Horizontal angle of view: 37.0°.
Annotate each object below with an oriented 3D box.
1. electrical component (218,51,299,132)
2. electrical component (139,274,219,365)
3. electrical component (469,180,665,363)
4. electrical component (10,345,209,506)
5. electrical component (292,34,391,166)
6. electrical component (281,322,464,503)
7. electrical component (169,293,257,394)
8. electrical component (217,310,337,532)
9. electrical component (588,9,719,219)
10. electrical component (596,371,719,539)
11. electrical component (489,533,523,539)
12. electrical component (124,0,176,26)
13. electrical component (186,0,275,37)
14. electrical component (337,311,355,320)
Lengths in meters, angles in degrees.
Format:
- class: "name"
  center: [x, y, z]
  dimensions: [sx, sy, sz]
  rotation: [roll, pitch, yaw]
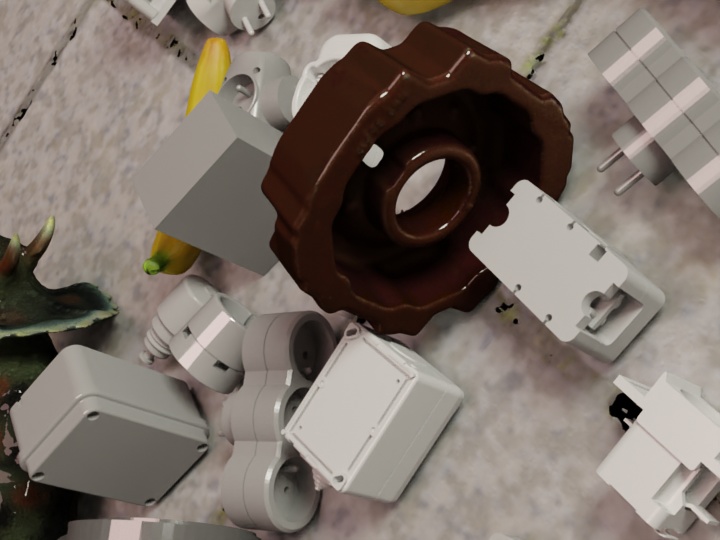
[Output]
- class: "electrical component"
  center: [-0.063, -0.119, 0.779]
  dimensions: [0.079, 0.044, 0.077]
  rotation: [-9, 68, 37]
- class: "electrical component"
  center: [-0.130, 0.038, 0.773]
  dimensions: [0.078, 0.040, 0.040]
  rotation: [-45, 50, 16]
- class: "electrical component"
  center: [0.112, 0.002, 0.579]
  dimensions: [0.050, 0.056, 0.089]
  rotation: [-51, 49, 12]
- class: "electrical component"
  center: [-0.168, 0.108, 0.728]
  dimensions: [0.078, 0.113, 0.057]
  rotation: [-46, 47, 15]
- class: "electrical component"
  center: [-0.005, -0.106, 0.717]
  dimensions: [0.054, 0.059, 0.095]
  rotation: [9, 78, 41]
- class: "electrical component"
  center: [0.006, 0.090, 0.627]
  dimensions: [0.062, 0.061, 0.096]
  rotation: [37, 98, 42]
- class: "electrical component"
  center: [-0.094, 0.049, 0.731]
  dimensions: [0.047, 0.055, 0.055]
  rotation: [-49, 49, 8]
- class: "electrical component"
  center: [-0.063, 0.095, 0.688]
  dimensions: [0.074, 0.052, 0.138]
  rotation: [-6, 69, 38]
- class: "electrical component"
  center: [0.160, -0.070, 0.572]
  dimensions: [0.074, 0.052, 0.138]
  rotation: [-41, 52, 19]
- class: "electrical component"
  center: [0.153, 0.091, 0.521]
  dimensions: [0.063, 0.042, 0.081]
  rotation: [-54, 48, 11]
- class: "electrical component"
  center: [0.059, 0.174, 0.553]
  dimensions: [0.058, 0.057, 0.078]
  rotation: [17, 84, 42]
- class: "electrical component"
  center: [-0.145, -0.283, 0.876]
  dimensions: [0.150, 0.062, 0.089]
  rotation: [-50, 19, 12]
- class: "electrical component"
  center: [-0.090, -0.214, 0.840]
  dimensions: [0.077, 0.043, 0.079]
  rotation: [-41, 52, 20]
- class: "electrical component"
  center: [0.000, 0.000, 0.681]
  dimensions: [0.043, 0.043, 0.062]
  rotation: [23, 89, 42]
